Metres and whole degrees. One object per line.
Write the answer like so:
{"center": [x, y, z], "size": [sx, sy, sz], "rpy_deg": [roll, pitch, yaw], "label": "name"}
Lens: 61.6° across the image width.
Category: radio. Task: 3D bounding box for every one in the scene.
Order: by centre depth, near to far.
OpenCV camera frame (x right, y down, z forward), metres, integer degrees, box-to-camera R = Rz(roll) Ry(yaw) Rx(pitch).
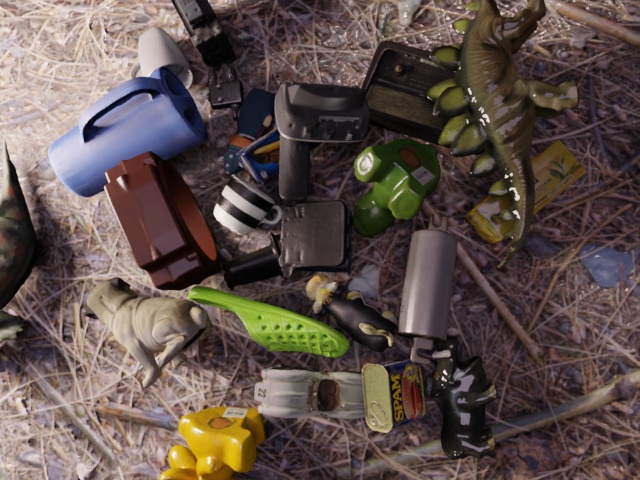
{"center": [0.186, -0.237, 0.898], "size": [0.230, 0.073, 0.131], "rpy_deg": [18, 87, 4], "label": "radio"}

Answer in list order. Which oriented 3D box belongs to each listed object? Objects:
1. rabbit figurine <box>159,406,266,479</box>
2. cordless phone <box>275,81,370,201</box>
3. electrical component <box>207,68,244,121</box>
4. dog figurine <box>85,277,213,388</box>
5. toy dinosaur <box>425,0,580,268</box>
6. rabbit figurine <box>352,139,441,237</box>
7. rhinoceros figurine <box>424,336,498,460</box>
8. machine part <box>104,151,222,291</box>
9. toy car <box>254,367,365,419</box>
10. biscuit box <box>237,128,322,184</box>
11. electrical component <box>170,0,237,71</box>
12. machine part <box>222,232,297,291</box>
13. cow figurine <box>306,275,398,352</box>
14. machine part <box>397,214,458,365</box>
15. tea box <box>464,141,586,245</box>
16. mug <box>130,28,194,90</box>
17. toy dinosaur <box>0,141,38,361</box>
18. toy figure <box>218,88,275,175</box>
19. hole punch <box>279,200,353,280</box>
{"center": [-0.167, 0.363, 0.849], "size": [0.162, 0.122, 0.173], "rpy_deg": [-2, 104, -3], "label": "rabbit figurine"}
{"center": [0.003, -0.150, 0.839], "size": [0.147, 0.089, 0.184], "rpy_deg": [-1, 106, -16], "label": "cordless phone"}
{"center": [-0.168, -0.256, 0.950], "size": [0.063, 0.021, 0.094], "rpy_deg": [-8, 85, 3], "label": "electrical component"}
{"center": [-0.279, 0.111, 0.863], "size": [0.172, 0.121, 0.190], "rpy_deg": [-45, 83, 15], "label": "dog figurine"}
{"center": [0.269, -0.200, 0.805], "size": [0.199, 0.105, 0.471], "rpy_deg": [-14, 75, 10], "label": "toy dinosaur"}
{"center": [0.107, -0.082, 0.862], "size": [0.121, 0.170, 0.159], "rpy_deg": [40, 47, 4], "label": "rabbit figurine"}
{"center": [0.223, 0.249, 0.855], "size": [0.112, 0.073, 0.190], "rpy_deg": [-6, 86, 14], "label": "rhinoceros figurine"}
{"center": [-0.238, -0.026, 0.844], "size": [0.087, 0.201, 0.201], "rpy_deg": [-27, 83, 0], "label": "machine part"}
{"center": [-0.005, 0.244, 0.855], "size": [0.202, 0.056, 0.073], "rpy_deg": [7, 85, -17], "label": "toy car"}
{"center": [-0.036, -0.172, 0.888], "size": [0.203, 0.059, 0.062], "rpy_deg": [-37, 106, -11], "label": "biscuit box"}
{"center": [-0.201, -0.366, 0.907], "size": [0.058, 0.134, 0.115], "rpy_deg": [-30, 82, 0], "label": "electrical component"}
{"center": [-0.098, 0.038, 0.906], "size": [0.139, 0.039, 0.084], "rpy_deg": [-23, 92, -12], "label": "machine part"}
{"center": [0.046, 0.118, 0.863], "size": [0.167, 0.098, 0.068], "rpy_deg": [32, 94, 6], "label": "cow figurine"}
{"center": [0.171, 0.073, 0.855], "size": [0.079, 0.079, 0.243], "rpy_deg": [10, 76, 5], "label": "machine part"}
{"center": [0.324, -0.072, 0.861], "size": [0.169, 0.098, 0.068], "rpy_deg": [-40, 84, -2], "label": "tea box"}
{"center": [-0.284, -0.308, 0.940], "size": [0.109, 0.080, 0.107], "rpy_deg": [-28, 66, 17], "label": "mug"}
{"center": [-0.555, 0.040, 0.908], "size": [0.192, 0.131, 0.404], "rpy_deg": [23, 82, -7], "label": "toy dinosaur"}
{"center": [-0.121, -0.182, 0.923], "size": [0.057, 0.064, 0.154], "rpy_deg": [21, 91, -34], "label": "toy figure"}
{"center": [-0.002, -0.003, 0.887], "size": [0.116, 0.092, 0.142], "rpy_deg": [-1, 82, 17], "label": "hole punch"}
